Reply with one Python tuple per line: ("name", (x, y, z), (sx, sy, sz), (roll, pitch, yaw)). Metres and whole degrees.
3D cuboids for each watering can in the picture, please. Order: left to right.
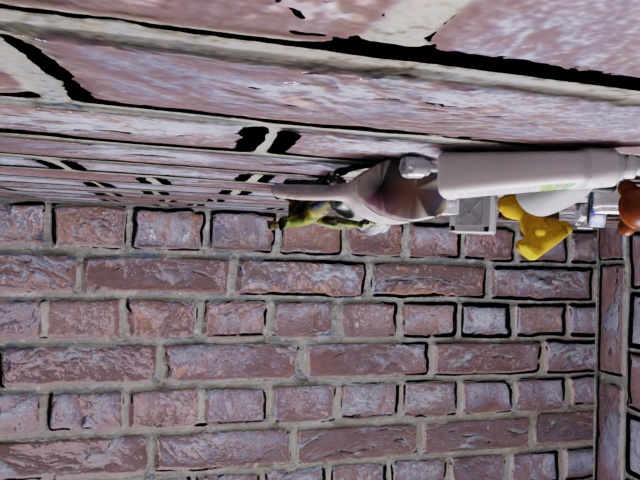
("watering can", (0.085, -0.082, 0.914), (0.348, 0.104, 0.224), (3, 179, -5))

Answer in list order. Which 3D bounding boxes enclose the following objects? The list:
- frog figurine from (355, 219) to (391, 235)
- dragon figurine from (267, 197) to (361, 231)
("frog figurine", (0.166, -0.083, 1.599), (0.138, 0.121, 0.160), (37, -157, 20))
("dragon figurine", (0.004, -0.071, 1.406), (0.242, 0.122, 0.410), (8, 179, -30))
